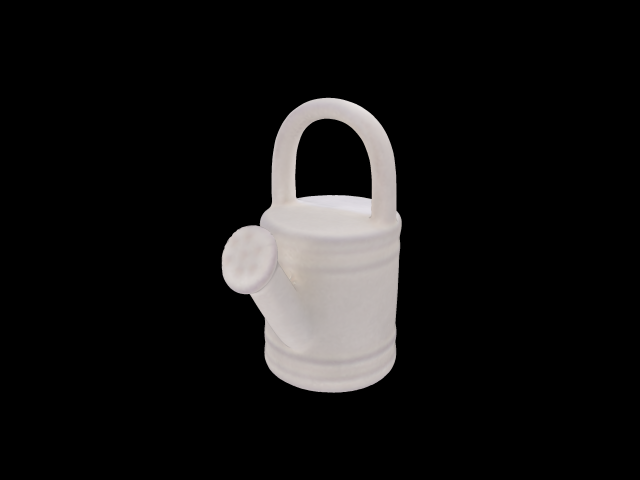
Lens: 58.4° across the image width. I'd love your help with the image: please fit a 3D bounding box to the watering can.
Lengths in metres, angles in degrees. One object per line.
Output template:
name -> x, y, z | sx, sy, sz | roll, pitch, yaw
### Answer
watering can -> 0.006, 0.002, 0.399 | 0.100, 0.194, 0.173 | 4, 21, 11
